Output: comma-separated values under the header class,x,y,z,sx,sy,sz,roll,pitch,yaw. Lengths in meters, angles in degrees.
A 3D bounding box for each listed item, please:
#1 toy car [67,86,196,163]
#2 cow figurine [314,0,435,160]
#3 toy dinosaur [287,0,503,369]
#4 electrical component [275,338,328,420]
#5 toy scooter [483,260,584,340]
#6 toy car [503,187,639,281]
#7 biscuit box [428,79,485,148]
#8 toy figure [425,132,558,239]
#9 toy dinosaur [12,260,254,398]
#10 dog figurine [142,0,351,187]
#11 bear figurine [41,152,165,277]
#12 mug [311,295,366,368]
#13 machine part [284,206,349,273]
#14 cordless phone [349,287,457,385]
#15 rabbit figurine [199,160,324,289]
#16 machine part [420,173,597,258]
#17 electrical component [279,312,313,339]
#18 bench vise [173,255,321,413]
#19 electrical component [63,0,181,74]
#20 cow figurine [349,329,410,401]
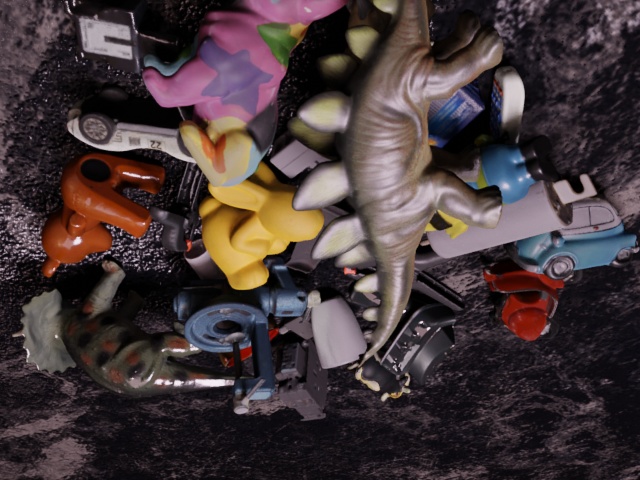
class,x,y,z,sx,sy,sz,roll,pitch,yaw
toy car,-0.198,-0.136,0.647,0.202,0.073,0.056,7,134,-2
cow figurine,0.049,-0.172,0.569,0.127,0.086,0.195,27,111,-26
toy dinosaur,0.072,-0.060,0.538,0.199,0.105,0.470,-6,115,3
electrical component,-0.033,0.248,0.982,0.058,0.115,0.134,-15,133,15
toy scooter,0.307,0.083,0.822,0.135,0.075,0.183,3,131,1
toy car,0.332,-0.017,0.707,0.162,0.109,0.102,-8,116,0
biscuit box,0.101,-0.123,0.645,0.059,0.063,0.202,30,129,-22
toy figure,0.175,-0.067,0.627,0.089,0.082,0.180,26,147,-33
toy dinosaur,-0.305,0.170,0.835,0.405,0.192,0.131,27,150,19
dog figurine,-0.057,-0.177,0.539,0.219,0.109,0.191,-29,117,4
bear figurine,-0.307,-0.024,0.737,0.132,0.120,0.195,19,134,-18
mug,0.033,0.145,0.894,0.081,0.109,0.107,-20,87,29
machine part,-0.002,-0.002,0.789,0.084,0.039,0.139,22,131,-18
cordless phone,0.120,0.148,0.899,0.184,0.089,0.146,24,122,-5
rabbit figurine,-0.072,-0.033,0.711,0.173,0.122,0.162,-12,113,42
machine part,0.224,-0.031,0.688,0.243,0.079,0.079,-19,131,41
electrical component,-0.027,0.150,0.950,0.094,0.021,0.063,-32,125,29
bench vise,-0.098,0.134,0.778,0.223,0.241,0.128,8,133,-21
electrical component,-0.207,-0.224,0.580,0.119,0.048,0.074,5,135,-2
cow figurine,0.116,0.245,0.979,0.068,0.098,0.167,-31,124,22
